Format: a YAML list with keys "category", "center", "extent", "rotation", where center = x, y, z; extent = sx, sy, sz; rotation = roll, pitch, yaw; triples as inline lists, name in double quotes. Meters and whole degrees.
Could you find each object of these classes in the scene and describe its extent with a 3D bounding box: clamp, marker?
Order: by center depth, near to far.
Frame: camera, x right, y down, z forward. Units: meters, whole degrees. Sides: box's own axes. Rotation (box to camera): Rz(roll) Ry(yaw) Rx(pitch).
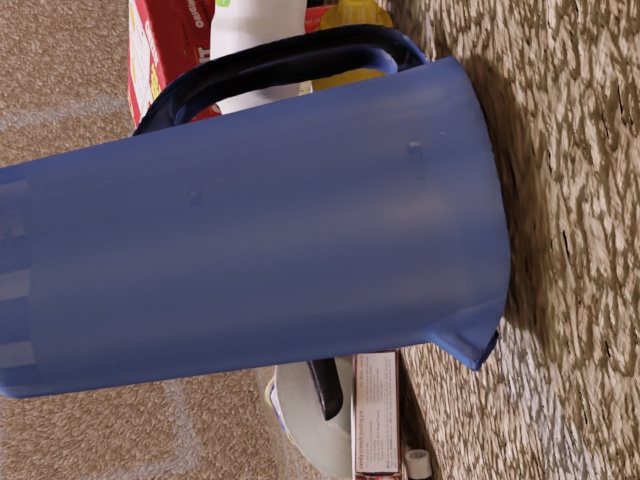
- category: "marker"
  center: [0.079, 0.214, 0.787]
  extent: [0.020, 0.020, 0.121]
  rotation: [-129, 29, -75]
- category: "clamp"
  center: [-0.015, 0.064, 0.875]
  extent: [0.209, 0.165, 0.036]
  rotation: [-43, -39, -42]

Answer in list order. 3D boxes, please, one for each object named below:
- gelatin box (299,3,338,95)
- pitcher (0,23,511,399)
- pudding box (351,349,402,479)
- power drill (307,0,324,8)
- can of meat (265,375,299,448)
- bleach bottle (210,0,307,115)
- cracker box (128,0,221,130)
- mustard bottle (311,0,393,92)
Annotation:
- category: "gelatin box"
  center: [-0.003, -0.115, 0.714]
  extent: [0.089, 0.073, 0.030]
  rotation: [87, 170, -51]
- category: "pitcher"
  center: [-0.041, -0.009, 0.505]
  extent: [0.149, 0.243, 0.145]
  rotation: [-101, 1, -70]
- category: "pudding box"
  center: [0.044, 0.153, 0.811]
  extent: [0.090, 0.039, 0.113]
  rotation: [88, -179, -48]
- category: "power drill"
  center: [-0.033, -0.200, 0.775]
  extent: [0.187, 0.057, 0.185]
  rotation: [-96, 15, -45]
- category: "can of meat"
  center: [0.006, 0.164, 0.984]
  extent: [0.057, 0.102, 0.084]
  rotation: [-54, 21, 7]
- category: "bleach bottle"
  center: [-0.031, -0.172, 0.611]
  extent: [0.103, 0.068, 0.251]
  rotation: [176, 100, -79]
- category: "cracker box"
  center: [-0.116, -0.118, 0.925]
  extent: [0.214, 0.072, 0.164]
  rotation: [114, 142, -64]
- category: "mustard bottle"
  center: [0.020, -0.076, 0.653]
  extent: [0.192, 0.058, 0.096]
  rotation: [89, 172, -54]
